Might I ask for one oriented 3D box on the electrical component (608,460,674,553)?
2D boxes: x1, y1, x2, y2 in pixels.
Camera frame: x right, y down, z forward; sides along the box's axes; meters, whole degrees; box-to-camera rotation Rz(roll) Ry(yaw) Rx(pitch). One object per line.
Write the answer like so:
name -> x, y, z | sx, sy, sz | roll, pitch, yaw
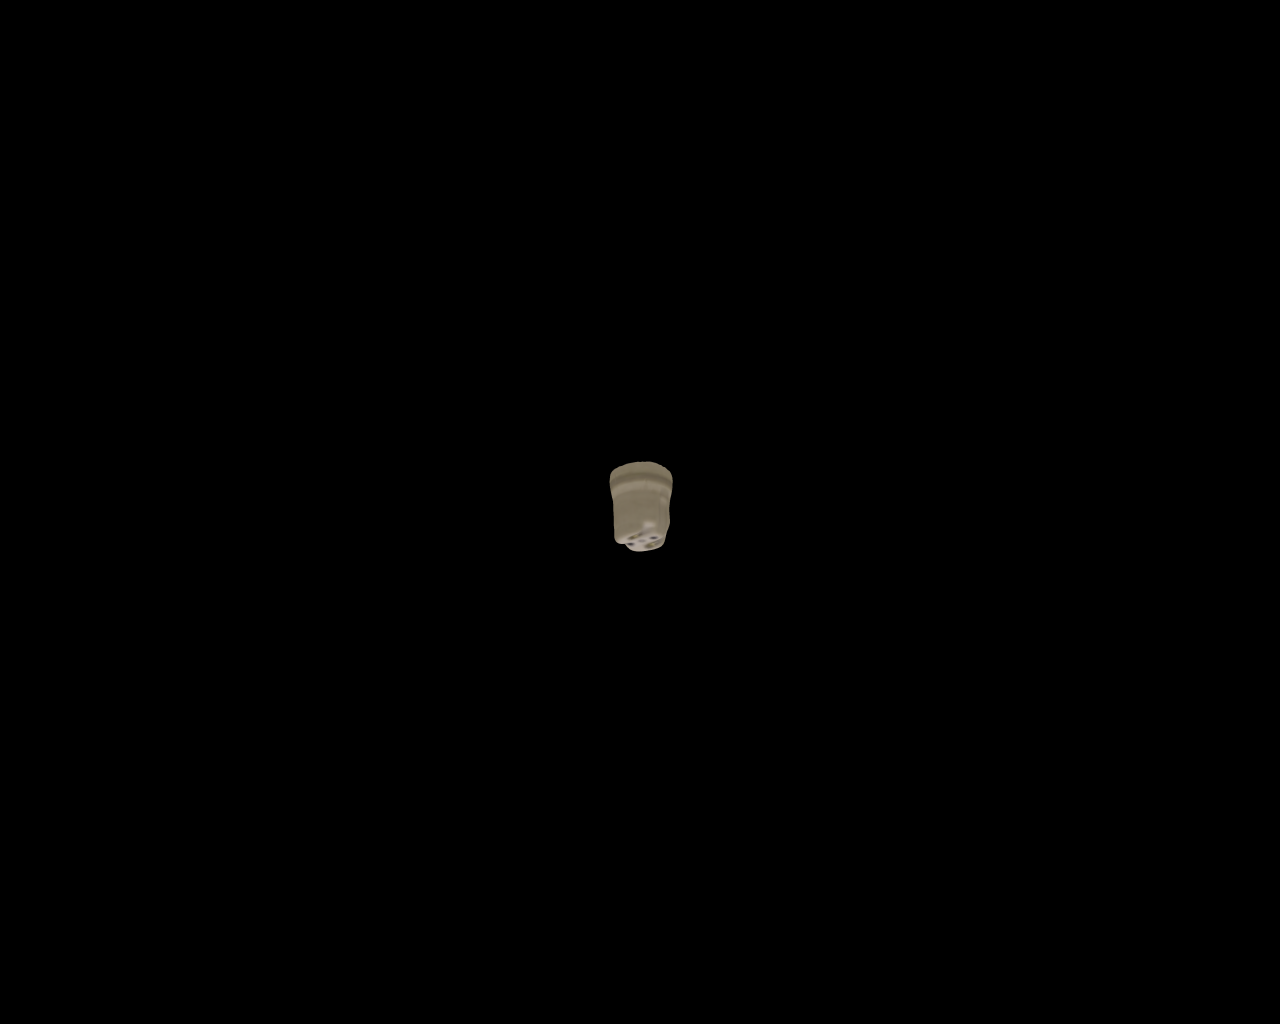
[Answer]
electrical component -> 0.001, -0.003, 0.650 | 0.040, 0.046, 0.040 | 0, -22, 0
